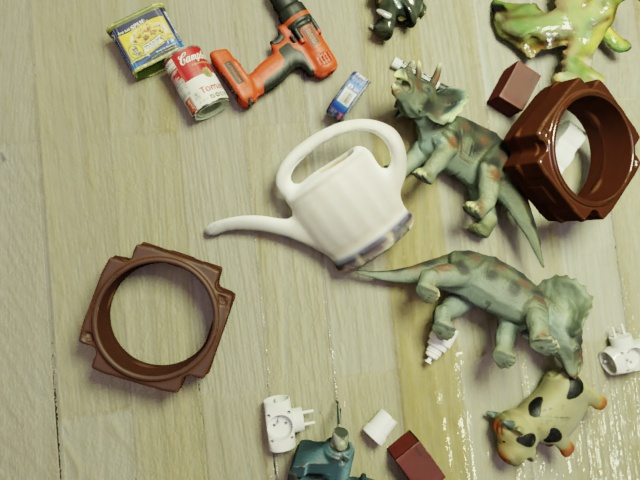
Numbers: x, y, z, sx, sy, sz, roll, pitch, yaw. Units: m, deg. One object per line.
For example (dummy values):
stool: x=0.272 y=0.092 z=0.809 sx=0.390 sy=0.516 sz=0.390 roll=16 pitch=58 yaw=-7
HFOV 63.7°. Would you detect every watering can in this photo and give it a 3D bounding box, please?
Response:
watering can: x=0.003 y=-0.042 z=0.840 sx=0.346 sy=0.105 sz=0.223 roll=-35 pitch=99 yaw=10

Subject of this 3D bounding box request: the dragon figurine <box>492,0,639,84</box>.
dragon figurine: x=0.433 y=-0.437 z=0.934 sx=0.243 sy=0.120 sz=0.416 roll=-16 pitch=73 yaw=-2
